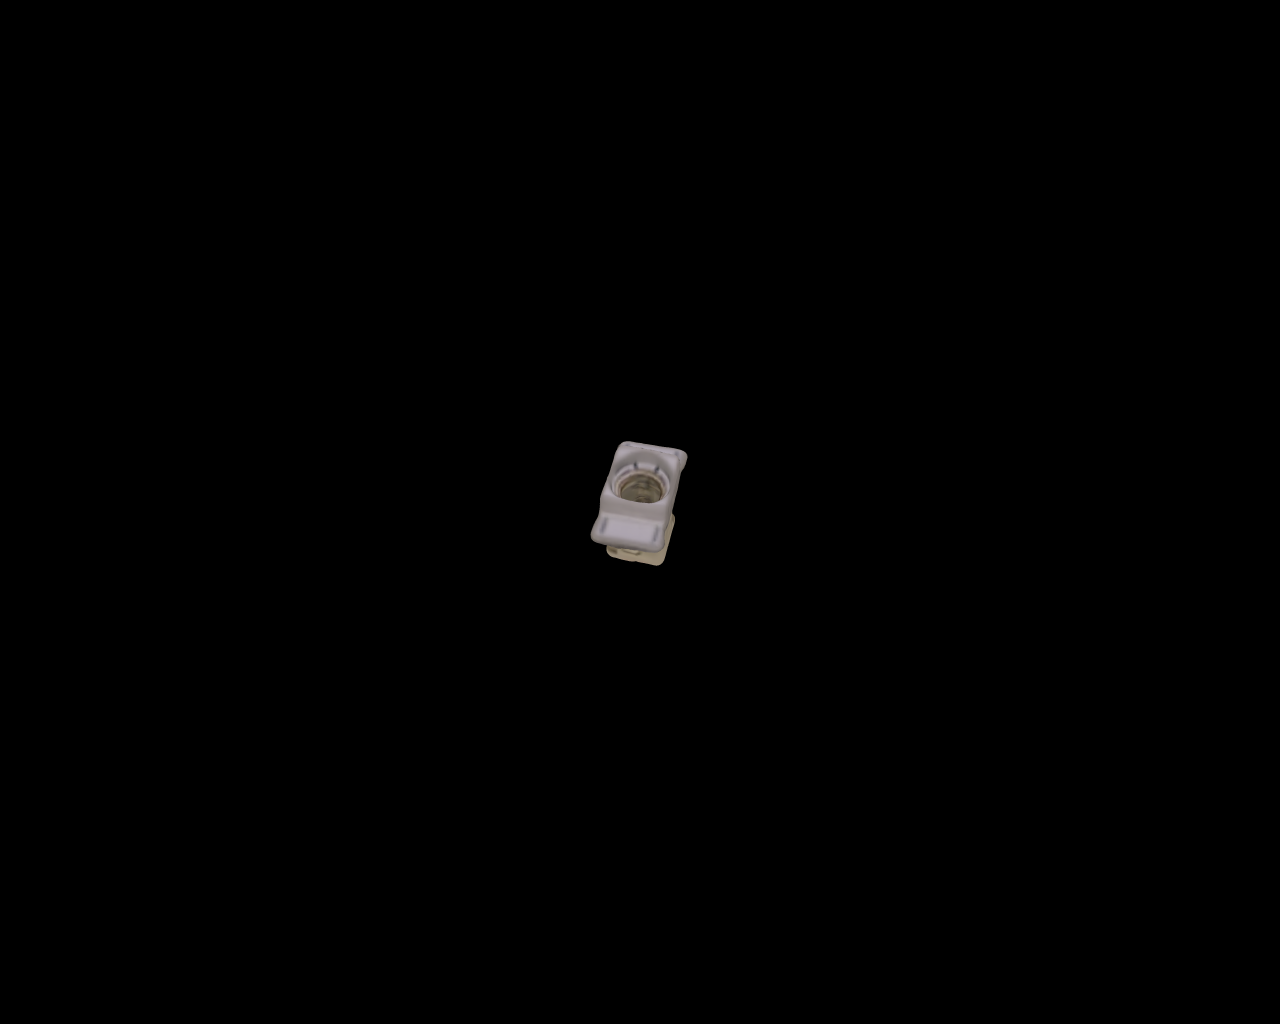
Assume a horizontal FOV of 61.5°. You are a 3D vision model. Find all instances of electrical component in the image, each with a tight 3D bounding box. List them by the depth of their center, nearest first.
[{"bbox_3d":[0.001,-0.003,0.650,0.042,0.081,0.063,11,-39,9],"label":"electrical component"}]
